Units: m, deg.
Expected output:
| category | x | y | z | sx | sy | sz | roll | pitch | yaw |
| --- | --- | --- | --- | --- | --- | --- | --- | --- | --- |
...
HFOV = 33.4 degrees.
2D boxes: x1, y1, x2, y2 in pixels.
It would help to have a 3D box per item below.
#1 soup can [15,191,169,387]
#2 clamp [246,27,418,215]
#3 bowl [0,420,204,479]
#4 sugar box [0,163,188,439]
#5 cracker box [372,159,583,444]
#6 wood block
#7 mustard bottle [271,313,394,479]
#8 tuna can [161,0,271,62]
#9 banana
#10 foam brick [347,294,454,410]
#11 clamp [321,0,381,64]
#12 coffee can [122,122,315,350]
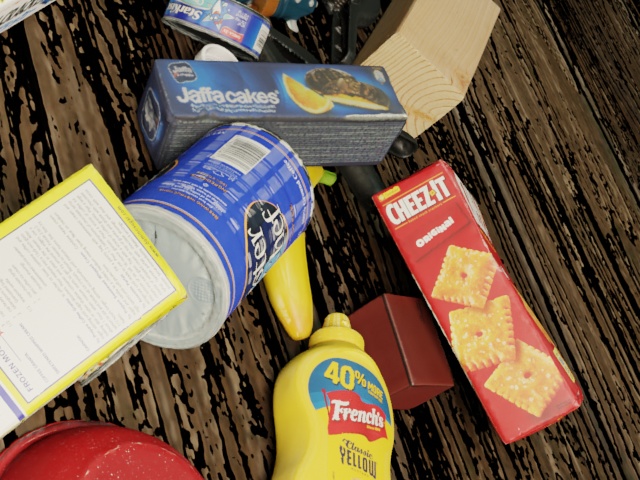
| category | x | y | z | sx | sy | sz | roll | pitch | yaw |
| --- | --- | --- | --- | --- | --- | --- | --- | --- | --- |
| soup can | -0.150 | 0.028 | 0.643 | 0.102 | 0.069 | 0.068 | 50 | 37 | -4 |
| clamp | 0.006 | -0.122 | 0.957 | 0.210 | 0.036 | 0.164 | 47 | 25 | 0 |
| bowl | -0.107 | 0.165 | 0.588 | 0.162 | 0.055 | 0.162 | 27 | 44 | -30 |
| sugar box | -0.167 | 0.047 | 0.569 | 0.176 | 0.048 | 0.093 | -37 | 90 | -22 |
| cracker box | 0.133 | 0.054 | 0.865 | 0.214 | 0.072 | 0.164 | 64 | 9 | 14 |
| wood block | 0.105 | -0.197 | 1.082 | 0.090 | 0.090 | 0.205 | 43 | 38 | -12 |
| mustard bottle | 0.010 | 0.132 | 0.736 | 0.096 | 0.058 | 0.191 | 30 | 42 | -29 |
| tuna can | -0.084 | -0.178 | 0.871 | 0.086 | 0.034 | 0.086 | 22 | 2 | -1 |
| banana | -0.019 | -0.011 | 0.840 | 0.069 | 0.037 | 0.197 | 35 | 40 | -21 |
| foam brick | 0.060 | 0.088 | 0.830 | 0.052 | 0.051 | 0.078 | 10 | 54 | -44 |
| clamp | 0.024 | -0.234 | 1.072 | 0.171 | 0.039 | 0.120 | -30 | 97 | -56 |
| coffee can | -0.077 | -0.006 | 0.720 | 0.103 | 0.103 | 0.140 | 48 | 37 | -6 |
